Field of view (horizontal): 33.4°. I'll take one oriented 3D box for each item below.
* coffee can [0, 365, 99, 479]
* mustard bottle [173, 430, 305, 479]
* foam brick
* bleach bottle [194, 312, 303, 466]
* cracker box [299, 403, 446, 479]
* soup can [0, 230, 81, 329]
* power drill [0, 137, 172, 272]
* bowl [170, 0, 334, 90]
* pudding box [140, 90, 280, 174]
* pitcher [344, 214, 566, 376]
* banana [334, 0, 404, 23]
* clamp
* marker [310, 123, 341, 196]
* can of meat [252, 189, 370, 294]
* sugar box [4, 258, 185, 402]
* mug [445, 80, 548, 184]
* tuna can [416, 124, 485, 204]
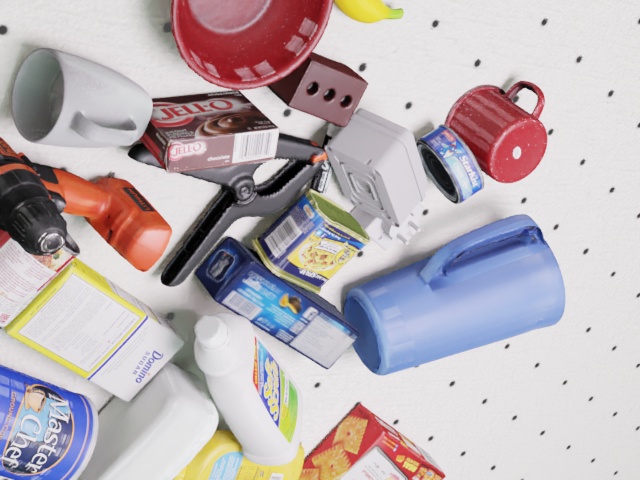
[{"bbox_3d":[-0.304,0.180,1.048,0.140,0.103,0.103,32,100,-42],"label":"coffee can"},{"bbox_3d":[-0.115,0.270,1.261,0.191,0.058,0.096,12,115,-38],"label":"mustard bottle"},{"bbox_3d":[-0.002,-0.153,1.054,0.078,0.051,0.053,14,111,-39],"label":"foam brick"},{"bbox_3d":[-0.081,0.154,1.139,0.068,0.102,0.250,-1,151,15],"label":"bleach bottle"},{"bbox_3d":[0.037,0.336,1.398,0.214,0.072,0.164,-46,132,4],"label":"cracker box"},{"bbox_3d":[-0.280,0.024,0.982,0.102,0.069,0.068,-45,133,2],"label":"soup can"},{"bbox_3d":[-0.218,-0.029,0.922,0.057,0.185,0.187,-54,142,9],"label":"power drill"},{"bbox_3d":[-0.069,-0.220,0.962,0.161,0.055,0.162,-17,127,-23],"label":"bowl"},{"bbox_3d":[-0.107,-0.103,0.993,0.113,0.090,0.039,-8,125,-29],"label":"pudding box"},{"bbox_3d":[0.157,0.066,1.256,0.242,0.145,0.149,-17,93,-19],"label":"pitcher"},{"bbox_3d":[0.026,-0.277,1.003,0.069,0.037,0.198,-45,137,-25],"label":"banana"},{"bbox_3d":[-0.089,-0.061,1.069,0.209,0.036,0.164,-30,131,-16],"label":"clamp"},{"bbox_3d":[0.010,-0.093,1.124,0.020,0.020,0.121,-1,120,-33],"label":"marker"},{"bbox_3d":[-0.008,0.001,1.134,0.084,0.057,0.102,-44,142,15],"label":"can of meat"},{"bbox_3d":[-0.227,0.088,1.076,0.093,0.048,0.176,-46,137,2],"label":"sugar box"},{"bbox_3d":[0.206,-0.124,1.188,0.093,0.082,0.117,33,99,-42],"label":"mug"},{"bbox_3d":[0.142,-0.082,1.172,0.033,0.086,0.086,-33,132,-7],"label":"tuna can"}]
